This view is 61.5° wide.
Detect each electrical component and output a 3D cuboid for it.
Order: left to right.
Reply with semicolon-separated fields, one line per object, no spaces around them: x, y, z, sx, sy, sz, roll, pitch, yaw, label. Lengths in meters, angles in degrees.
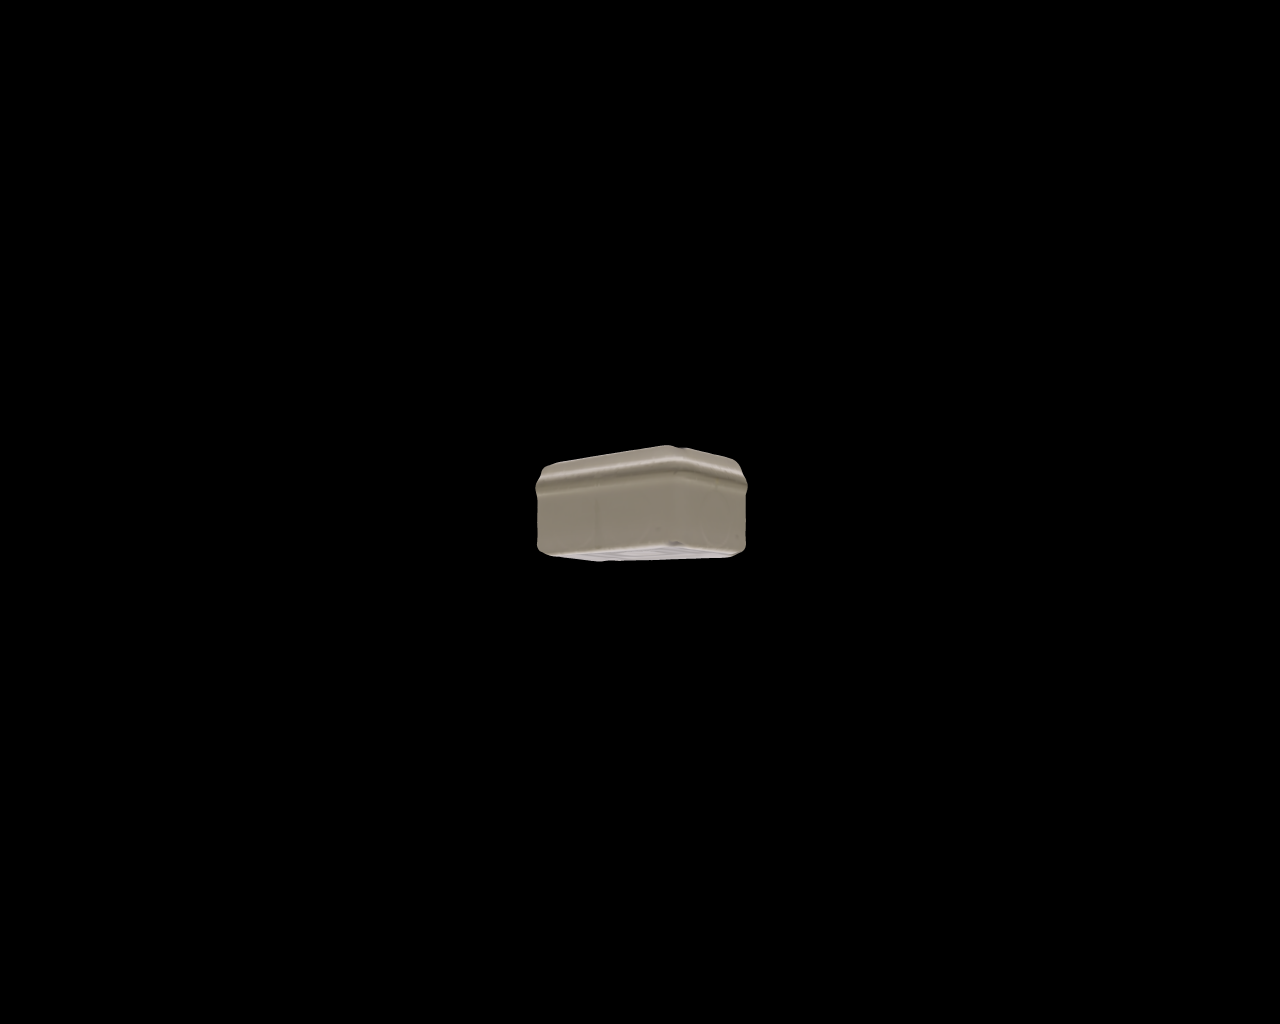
0.001;-0.003;0.650;0.113;0.057;0.078;-5;-9;36;electrical component
